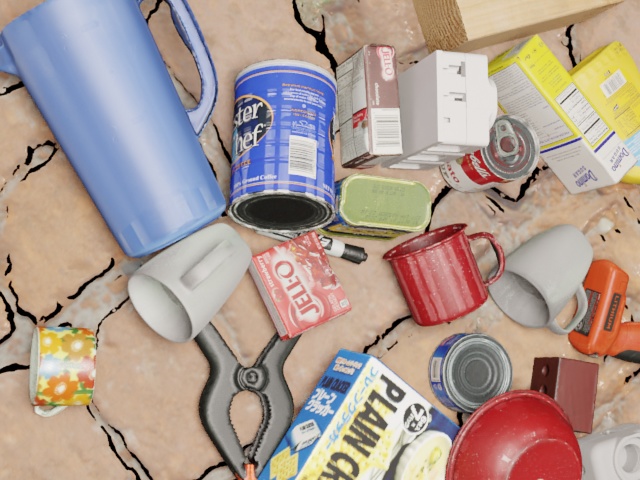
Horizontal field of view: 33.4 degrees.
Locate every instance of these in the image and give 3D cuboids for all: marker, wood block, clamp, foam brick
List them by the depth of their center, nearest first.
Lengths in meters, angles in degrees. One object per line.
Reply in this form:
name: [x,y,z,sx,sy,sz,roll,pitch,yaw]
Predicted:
clamp: [-0.062,0.130,1.052,0.164,0.036,0.210,-5,82,-18]
marker: [-0.007,0.001,1.093,0.121,0.020,0.020,17,79,-16]
foam brick: [0.261,0.166,1.147,0.051,0.053,0.078,11,80,-17]
wood block: [0.215,-0.270,1.158,0.205,0.091,0.090,-18,90,-19]

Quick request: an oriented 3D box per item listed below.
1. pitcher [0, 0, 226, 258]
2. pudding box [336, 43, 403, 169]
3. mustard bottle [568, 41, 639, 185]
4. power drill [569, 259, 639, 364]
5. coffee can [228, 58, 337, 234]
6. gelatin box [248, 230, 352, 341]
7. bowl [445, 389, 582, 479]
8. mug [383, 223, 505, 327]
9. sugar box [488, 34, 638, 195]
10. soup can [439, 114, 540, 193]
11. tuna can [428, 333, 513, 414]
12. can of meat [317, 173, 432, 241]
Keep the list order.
pitcher: [-0.176,-0.116,0.993,0.144,0.149,0.243,-36,101,-53]
pudding box: [0.049,-0.134,1.089,0.039,0.090,0.113,0,85,-17]
mustard bottle: [0.351,-0.122,1.205,0.096,0.058,0.191,-39,97,-18]
power drill: [0.382,0.082,1.181,0.187,0.057,0.184,17,90,-14]
coffee can: [-0.035,-0.089,1.034,0.102,0.103,0.140,8,68,-18]
gelatin box: [-0.021,0.045,1.050,0.073,0.030,0.089,-23,84,-22]
bowl: [0.207,0.234,1.065,0.161,0.055,0.162,-4,100,-24]
mug: [0.133,0.033,1.095,0.117,0.093,0.081,-22,97,7]
sugar box: [0.255,-0.133,1.156,0.176,0.093,0.048,47,73,-9]
soup can: [0.176,-0.089,1.120,0.068,0.102,0.068,2,84,-18]
tuna can: [0.160,0.141,1.127,0.086,0.034,0.086,2,84,-19]
can of meat: [0.053,-0.033,1.083,0.102,0.084,0.057,5,84,-17]
